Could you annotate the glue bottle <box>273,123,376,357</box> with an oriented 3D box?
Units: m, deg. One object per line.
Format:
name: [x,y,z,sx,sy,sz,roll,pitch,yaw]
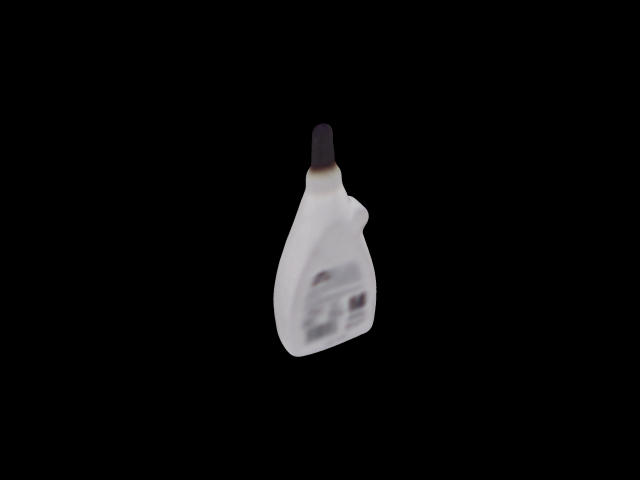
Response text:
glue bottle: [0.004,0.001,0.400,0.078,0.173,0.037,-16,37,-22]
